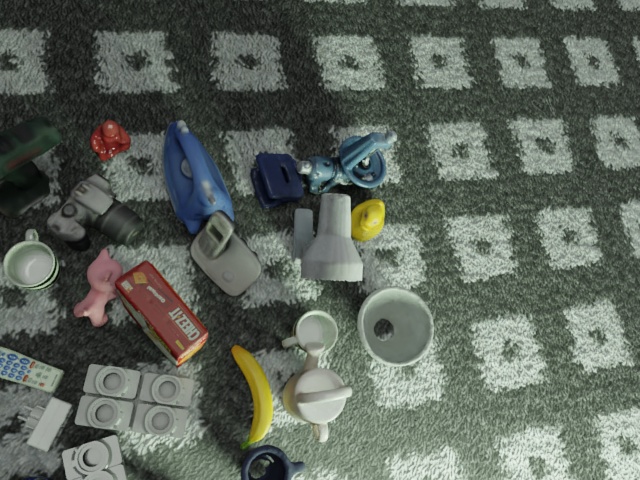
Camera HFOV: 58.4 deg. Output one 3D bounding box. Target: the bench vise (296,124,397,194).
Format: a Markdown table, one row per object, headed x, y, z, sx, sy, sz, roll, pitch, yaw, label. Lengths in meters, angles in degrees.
| x | y | z | sx | sy | sz | roll | pitch | yaw | label |
| --- | --- | --- | --- | --- | --- | --- | --- | --- | --- |
| 0.066 | -0.159 | 1.204 | 0.208 | 0.219 | 0.121 | -25 | 81 | -21 | bench vise |

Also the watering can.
| x | y | z | sx | sy | sz | roll | pitch | yaw | label |
| --- | --- | --- | --- | --- | --- | --- | --- | --- | --- |
| -0.006 | 0.281 | 1.063 | 0.101 | 0.194 | 0.173 | -26 | 81 | -21 | watering can |

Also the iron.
| x | y | z | sx | sy | sz | roll | pitch | yaw | label |
| --- | --- | --- | --- | --- | --- | --- | --- | --- | --- |
| -0.257 | -0.152 | 1.154 | 0.119 | 0.141 | 0.258 | -20 | 80 | -20 | iron |

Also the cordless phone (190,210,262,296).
| x | y | z | sx | sy | sz | roll | pitch | yaw | label |
| --- | --- | --- | --- | --- | --- | --- | --- | --- | --- |
| -0.173 | 0.022 | 1.100 | 0.147 | 0.185 | 0.094 | 44 | 68 | 1 | cordless phone |

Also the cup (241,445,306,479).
| x | y | z | sx | sy | sz | roll | pitch | yaw | label |
| --- | --- | --- | --- | --- | --- | --- | --- | --- | --- |
| -0.091 | 0.420 | 1.050 | 0.118 | 0.095 | 0.091 | -4 | 75 | -17 | cup |

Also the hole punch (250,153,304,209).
| x | y | z | sx | sy | sz | roll | pitch | yaw | label |
| --- | --- | --- | --- | --- | --- | --- | --- | --- | --- |
| -0.088 | -0.134 | 1.223 | 0.101 | 0.091 | 0.108 | -15 | 78 | -19 | hole punch |

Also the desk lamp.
| x | y | z | sx | sy | sz | roll | pitch | yaw | label |
| --- | --- | --- | --- | --- | --- | --- | --- | --- | --- |
| 0.010 | 0.004 | 1.142 | 0.118 | 0.213 | 0.203 | 3 | 73 | -14 | desk lamp |

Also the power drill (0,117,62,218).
| x | y | z | sx | sy | sz | roll | pitch | yaw | label |
| --- | --- | --- | --- | --- | --- | --- | --- | --- | --- |
| -0.562 | -0.118 | 1.021 | 0.075 | 0.208 | 0.230 | 44 | 67 | 1 | power drill |

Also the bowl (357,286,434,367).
| x | y | z | sx | sy | sz | roll | pitch | yaw | label |
| --- | --- | --- | --- | --- | --- | --- | --- | --- | --- |
| 0.148 | 0.184 | 1.200 | 0.168 | 0.074 | 0.167 | 5 | 72 | -14 | bowl |

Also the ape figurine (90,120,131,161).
| x | y | z | sx | sy | sz | roll | pitch | yaw | label |
| --- | --- | --- | --- | --- | --- | --- | --- | --- | --- |
| -0.421 | -0.209 | 1.152 | 0.078 | 0.092 | 0.076 | 8 | 71 | -13 | ape figurine |

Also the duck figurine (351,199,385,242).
| x | y | z | sx | sy | sz | roll | pitch | yaw | label |
| --- | --- | --- | --- | --- | --- | --- | --- | --- | --- |
| 0.112 | -0.053 | 1.257 | 0.077 | 0.086 | 0.105 | 37 | 68 | -2 | duck figurine |

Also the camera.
| x | y | z | sx | sy | sz | roll | pitch | yaw | label |
| --- | --- | --- | --- | --- | --- | --- | --- | --- | --- |
| -0.421 | -0.040 | 1.095 | 0.137 | 0.100 | 0.143 | 34 | 68 | -3 | camera |

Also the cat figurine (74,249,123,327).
| x | y | z | sx | sy | sz | roll | pitch | yaw | label |
| --- | --- | --- | --- | --- | --- | --- | --- | --- | --- |
| -0.403 | 0.087 | 1.052 | 0.067 | 0.117 | 0.128 | 25 | 68 | -7 | cat figurine |
